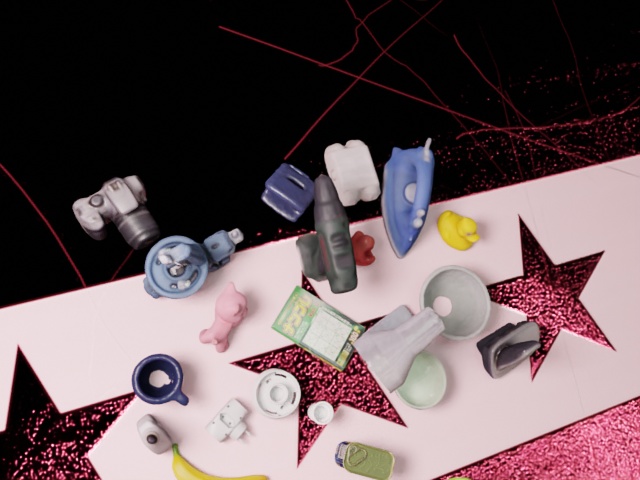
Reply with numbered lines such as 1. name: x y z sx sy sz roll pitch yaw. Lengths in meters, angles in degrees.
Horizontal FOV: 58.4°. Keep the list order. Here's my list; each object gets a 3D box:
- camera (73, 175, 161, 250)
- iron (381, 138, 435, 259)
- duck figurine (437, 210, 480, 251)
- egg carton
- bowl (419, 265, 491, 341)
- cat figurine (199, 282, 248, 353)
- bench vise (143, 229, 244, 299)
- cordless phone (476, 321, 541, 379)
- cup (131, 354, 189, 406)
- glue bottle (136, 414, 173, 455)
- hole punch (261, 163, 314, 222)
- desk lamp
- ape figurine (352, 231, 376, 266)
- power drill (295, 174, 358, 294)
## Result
1. camera: -0.393 -0.045 1.137 0.143 0.100 0.137 -34 86 -20
2. iron: 0.212 -0.097 1.282 0.119 0.141 0.258 9 74 -11
3. duck figurine: 0.326 -0.029 1.323 0.078 0.086 0.104 -38 87 -20
4. egg carton: 0.071 -0.152 1.300 0.107 0.069 0.150 -14 79 -17
5. bowl: 0.289 0.143 1.273 0.168 0.074 0.167 4 75 -13
6. cat figurine: -0.185 0.153 1.129 0.067 0.117 0.128 26 71 -6
7. bench vise: -0.248 0.022 1.093 0.121 0.219 0.208 41 70 -1
8. cordless phone: 0.436 0.229 1.230 0.148 0.185 0.094 -31 84 -19
9. cup: -0.294 0.272 1.082 0.118 0.095 0.092 39 70 -1
10. glue bottle: -0.297 0.349 1.019 0.037 0.173 0.078 -39 87 -20
11. hole punch: -0.063 -0.112 1.244 0.109 0.091 0.101 35 70 -3
12. desk lamp: 0.153 0.207 1.149 0.203 0.213 0.118 -36 86 -20
13. ape figurine: 0.092 0.015 1.249 0.076 0.092 0.078 -2 76 -14
14. power drill: 0.011 0.004 1.169 0.076 0.208 0.229 -13 79 -17
